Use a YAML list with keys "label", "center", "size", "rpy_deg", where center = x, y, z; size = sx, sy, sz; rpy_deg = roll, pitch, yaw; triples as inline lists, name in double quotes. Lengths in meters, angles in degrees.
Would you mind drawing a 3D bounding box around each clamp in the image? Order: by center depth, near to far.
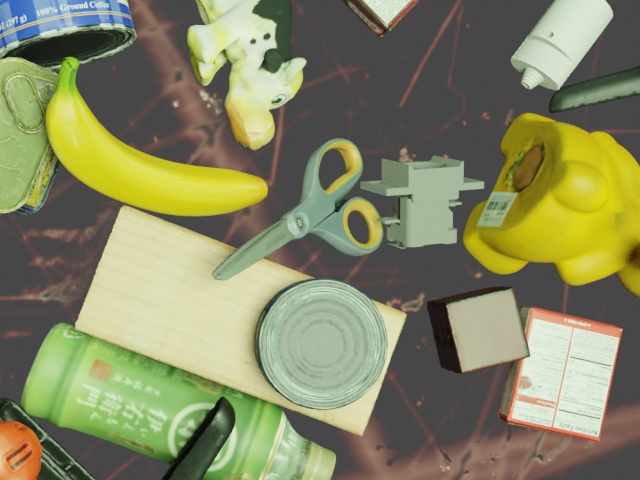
- label: "clamp"
  center: [-0.121, 0.193, 0.730]
  size: [0.165, 0.036, 0.210]
  rpy_deg: [-7, 111, 11]
- label: "clamp"
  center: [0.272, -0.105, 0.793]
  size: [0.172, 0.039, 0.120]
  rpy_deg: [-35, 102, 21]

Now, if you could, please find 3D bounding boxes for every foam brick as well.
- label: "foam brick"
  center: [0.113, 0.064, 0.775]
  size: [0.051, 0.078, 0.053]
  rpy_deg: [-13, 87, -5]

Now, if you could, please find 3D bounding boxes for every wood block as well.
- label: "wood block"
  center: [-0.055, 0.055, 0.753]
  size: [0.206, 0.091, 0.090]
  rpy_deg: [21, 86, -4]

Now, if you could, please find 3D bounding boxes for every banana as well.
- label: "banana"
  center: [-0.120, -0.052, 0.736]
  size: [0.070, 0.197, 0.037]
  rpy_deg: [-34, 51, 23]

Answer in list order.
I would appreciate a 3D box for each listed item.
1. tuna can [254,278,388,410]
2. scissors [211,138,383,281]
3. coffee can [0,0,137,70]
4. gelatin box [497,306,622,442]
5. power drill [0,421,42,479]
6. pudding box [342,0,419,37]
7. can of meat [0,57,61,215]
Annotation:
- label: "tuna can"
  center: [0.001, 0.067, 0.694]
  size: [0.086, 0.034, 0.086]
  rpy_deg: [0, 87, -6]
- label: "scissors"
  center: [-0.005, 0.001, 0.736]
  size: [0.016, 0.201, 0.096]
  rpy_deg: [-19, 115, 35]
- label: "coffee can"
  center: [-0.194, -0.199, 0.744]
  size: [0.102, 0.103, 0.140]
  rpy_deg: [-14, 90, -6]
- label: "gelatin box"
  center: [0.180, 0.101, 0.804]
  size: [0.073, 0.030, 0.089]
  rpy_deg: [13, 88, -6]
- label: "power drill"
  center: [-0.224, 0.210, 0.720]
  size: [0.057, 0.185, 0.187]
  rpy_deg: [-42, 110, -47]
- label: "pudding box"
  center: [0.040, -0.224, 0.799]
  size: [0.113, 0.039, 0.090]
  rpy_deg: [45, 85, -4]
- label: "can of meat"
  center: [-0.211, -0.068, 0.747]
  size: [0.057, 0.084, 0.102]
  rpy_deg: [22, 86, -4]
